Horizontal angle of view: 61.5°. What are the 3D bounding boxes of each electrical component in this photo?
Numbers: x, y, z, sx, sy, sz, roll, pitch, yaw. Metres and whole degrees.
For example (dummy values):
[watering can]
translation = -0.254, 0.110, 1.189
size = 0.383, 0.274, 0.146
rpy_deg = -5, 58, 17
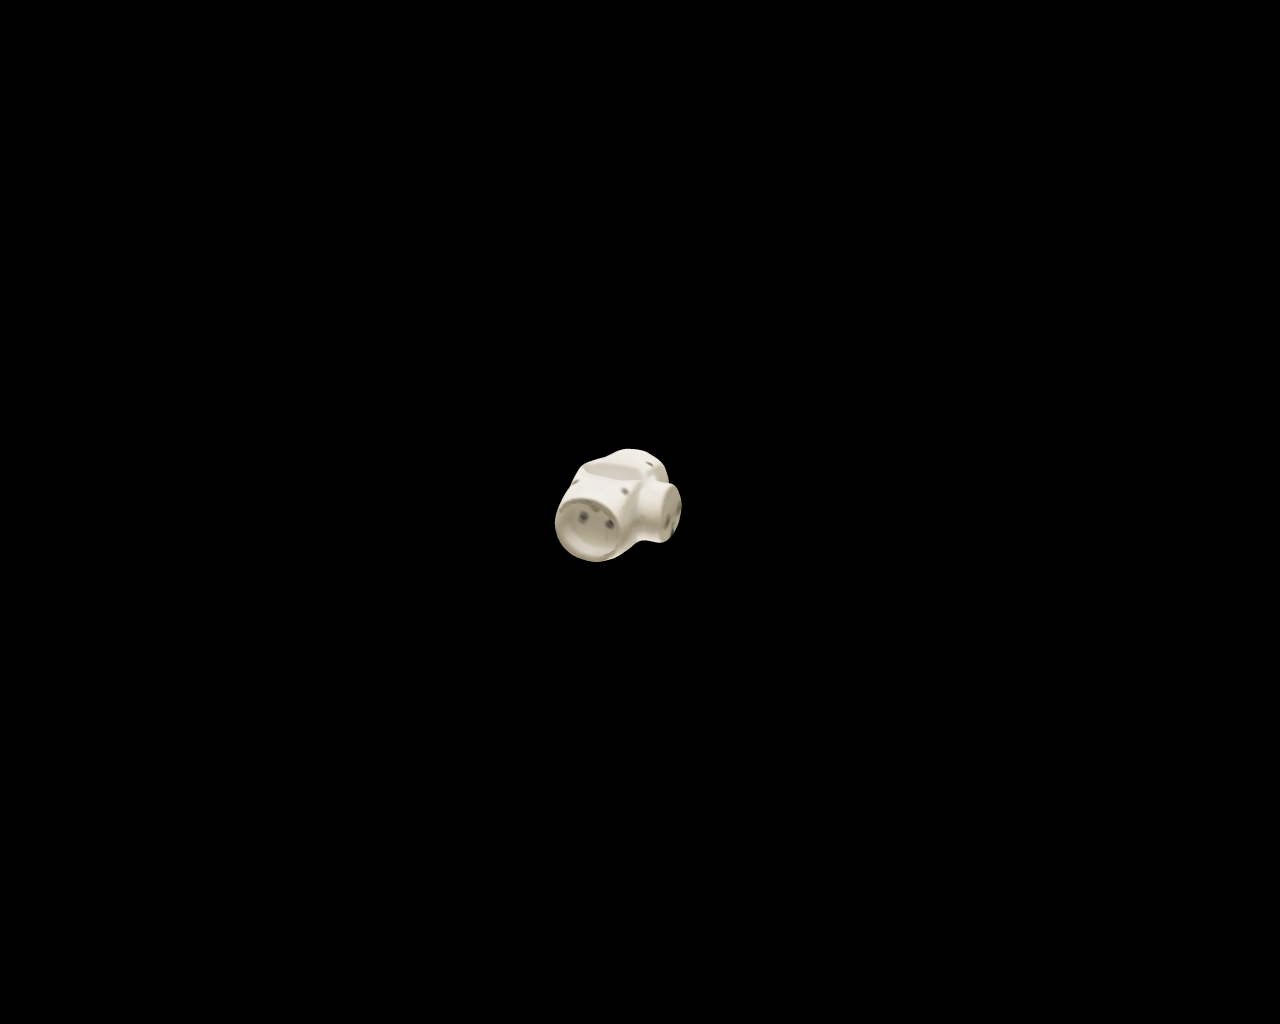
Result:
[electrical component]
translation = 0.001, -0.003, 0.650
size = 0.079, 0.043, 0.077
rpy_deg = 11, 29, 21
